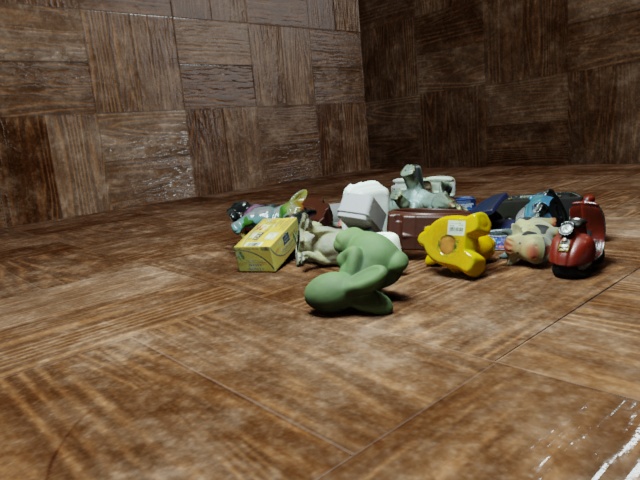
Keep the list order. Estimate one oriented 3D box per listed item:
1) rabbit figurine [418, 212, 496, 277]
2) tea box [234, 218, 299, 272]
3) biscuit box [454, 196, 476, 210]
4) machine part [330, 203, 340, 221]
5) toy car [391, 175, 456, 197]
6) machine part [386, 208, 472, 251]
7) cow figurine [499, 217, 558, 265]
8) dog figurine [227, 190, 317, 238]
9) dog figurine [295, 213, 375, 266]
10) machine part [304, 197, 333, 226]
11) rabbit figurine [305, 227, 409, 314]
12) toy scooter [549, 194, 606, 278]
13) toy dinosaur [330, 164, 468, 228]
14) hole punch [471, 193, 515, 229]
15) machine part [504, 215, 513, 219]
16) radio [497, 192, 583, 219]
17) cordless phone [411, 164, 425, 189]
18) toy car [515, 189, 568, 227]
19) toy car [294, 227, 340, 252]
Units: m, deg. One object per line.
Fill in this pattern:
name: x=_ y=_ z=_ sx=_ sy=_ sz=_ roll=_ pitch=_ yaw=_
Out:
rabbit figurine: x=0.285 y=0.017 z=1.086 sx=0.162 sy=0.121 sz=0.173 roll=-8 pitch=-8 yaw=42
tea box: x=-0.120 y=0.009 z=1.268 sx=0.098 sy=0.068 sz=0.170 roll=0 pitch=24 yaw=23
biscuit box: x=0.382 y=-0.098 z=1.675 sx=0.203 sy=0.062 sz=0.059 roll=-4 pitch=12 yaw=9
machine part: x=0.014 y=-0.070 z=1.667 sx=0.243 sy=0.079 sz=0.079 roll=-9 pitch=11 yaw=-22
toy car: x=0.319 y=-0.160 z=1.662 sx=0.202 sy=0.073 sz=0.056 roll=-1 pitch=14 yaw=23
machine part: x=0.257 y=-0.028 z=1.256 sx=0.201 sy=0.087 sz=0.201 roll=1 pitch=5 yaw=8
cow figurine: x=0.432 y=-0.001 z=1.104 sx=0.127 sy=0.085 sz=0.195 roll=4 pitch=15 yaw=14
dog figurine: x=-0.125 y=-0.066 z=1.433 sx=0.219 sy=0.108 sz=0.192 roll=-25 pitch=33 yaw=-3
dog figurine: x=0.046 y=0.012 z=1.236 sx=0.191 sy=0.121 sz=0.172 roll=7 pitch=12 yaw=-12
machine part: x=-0.050 y=-0.058 z=1.528 sx=0.179 sy=0.055 sz=0.179 roll=-11 pitch=35 yaw=8
rabbit figurine: x=0.060 y=0.074 z=0.906 sx=0.170 sy=0.121 sz=0.159 roll=-33 pitch=31 yaw=-29
toy scooter: x=0.483 y=-0.011 z=0.995 sx=0.075 sy=0.135 sz=0.184 roll=8 pitch=19 yaw=45
toy dinosaur: x=0.217 y=-0.080 z=1.496 sx=0.405 sy=0.192 sz=0.131 roll=-20 pitch=43 yaw=43
hole punch: x=0.413 y=-0.058 z=1.341 sx=0.116 sy=0.092 sz=0.142 roll=1 pitch=31 yaw=40
machine part: x=0.463 y=-0.045 z=1.436 sx=0.139 sy=0.039 sz=0.084 roll=6 pitch=24 yaw=38
radio: x=0.598 y=-0.088 z=1.492 sx=0.230 sy=0.073 sz=0.131 roll=-1 pitch=12 yaw=17
cordless phone: x=0.252 y=-0.132 z=1.596 sx=0.089 sy=0.184 sz=0.147 roll=-20 pitch=18 yaw=-39
toy car: x=0.530 y=-0.049 z=1.300 sx=0.103 sy=0.109 sz=0.161 roll=-26 pitch=6 yaw=43
toy car: x=-0.003 y=-0.004 z=1.410 sx=0.202 sy=0.053 sz=0.089 roll=-13 pitch=11 yaw=-31
